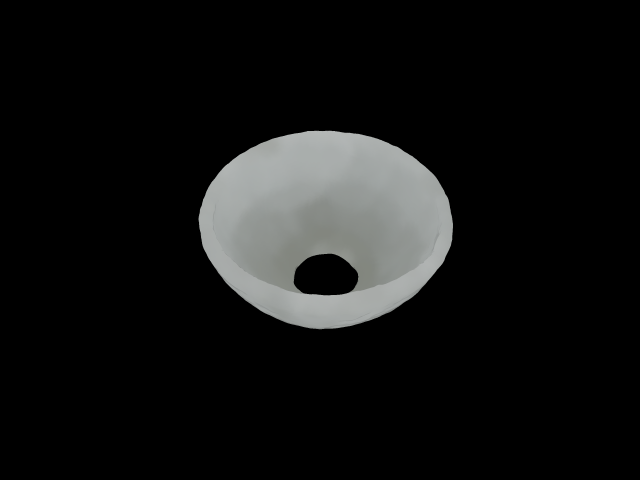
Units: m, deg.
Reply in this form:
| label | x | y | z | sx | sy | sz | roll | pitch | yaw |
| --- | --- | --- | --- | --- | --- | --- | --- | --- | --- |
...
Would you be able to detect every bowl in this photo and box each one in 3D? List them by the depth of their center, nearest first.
| label | x | y | z | sx | sy | sz | roll | pitch | yaw |
| --- | --- | --- | --- | --- | --- | --- | --- | --- | --- |
| bowl | 0.004 | 0.001 | 0.400 | 0.167 | 0.075 | 0.167 | 0 | 47 | 0 |
